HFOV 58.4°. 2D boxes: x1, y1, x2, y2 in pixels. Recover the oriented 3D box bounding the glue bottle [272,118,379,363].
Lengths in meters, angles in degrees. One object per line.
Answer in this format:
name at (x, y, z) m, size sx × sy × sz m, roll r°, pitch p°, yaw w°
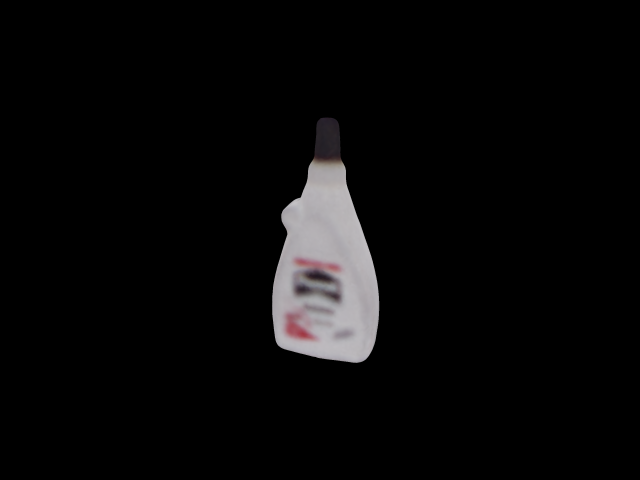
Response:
glue bottle at (0.004, 0.001, 0.400) m, size 0.078 × 0.173 × 0.037 m, roll 6°, pitch 23°, yaw 14°
